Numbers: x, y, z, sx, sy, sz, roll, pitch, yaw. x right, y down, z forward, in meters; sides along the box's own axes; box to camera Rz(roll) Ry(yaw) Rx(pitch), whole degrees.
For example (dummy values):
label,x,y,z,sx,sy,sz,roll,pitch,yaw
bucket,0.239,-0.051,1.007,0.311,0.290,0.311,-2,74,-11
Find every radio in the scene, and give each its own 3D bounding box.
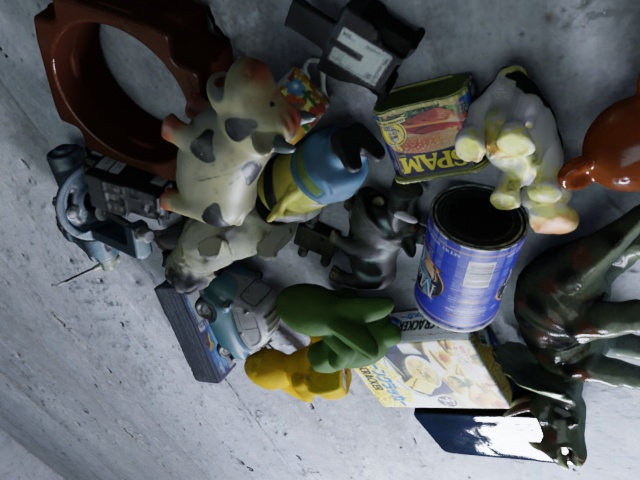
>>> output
label,x,y,z,sx,sy,sz,roll,pitch,yaw
radio,0.277,0.277,0.835,0.230,0.073,0.131,-10,128,37

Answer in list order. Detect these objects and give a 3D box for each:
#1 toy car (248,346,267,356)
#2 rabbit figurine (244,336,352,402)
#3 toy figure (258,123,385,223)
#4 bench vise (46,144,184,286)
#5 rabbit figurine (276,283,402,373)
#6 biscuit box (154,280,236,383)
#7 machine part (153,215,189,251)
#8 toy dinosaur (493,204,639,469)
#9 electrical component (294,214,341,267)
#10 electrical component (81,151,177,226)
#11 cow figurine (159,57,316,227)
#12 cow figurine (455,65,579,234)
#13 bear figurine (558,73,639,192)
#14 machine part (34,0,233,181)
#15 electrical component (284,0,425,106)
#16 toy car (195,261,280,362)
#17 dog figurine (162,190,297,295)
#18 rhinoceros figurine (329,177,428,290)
label,x,y,z,sx,sy,sz,roll,pitch,yaw
toy car,-0.186,0.212,1.032,0.202,0.053,0.089,-6,126,34
rabbit figurine,-0.037,0.210,0.900,0.173,0.122,0.162,-5,156,6
toy figure,-0.005,-0.077,0.605,0.082,0.089,0.180,4,160,-30
bench vise,-0.318,-0.023,0.794,0.241,0.129,0.223,22,123,34
rabbit figurine,0.020,0.115,0.715,0.159,0.121,0.170,3,160,44
biscuit box,-0.215,0.155,0.944,0.063,0.059,0.202,-4,114,30
machine part,-0.197,-0.011,0.821,0.139,0.039,0.084,-17,131,37
toy dinosaur,0.286,0.086,0.609,0.192,0.131,0.404,1,126,27
electrical component,-0.002,-0.002,0.734,0.063,0.021,0.094,22,138,6
electrical component,-0.238,-0.086,0.705,0.134,0.115,0.058,19,134,10
cow figurine,-0.085,-0.088,0.528,0.127,0.085,0.194,25,136,2
cow figurine,0.198,-0.078,0.507,0.068,0.098,0.167,-3,146,44
bear figurine,0.275,-0.102,0.391,0.120,0.132,0.195,-3,126,-23
machine part,-0.203,-0.180,0.613,0.201,0.087,0.201,20,137,8
electrical component,0.029,-0.189,0.507,0.119,0.048,0.074,29,139,-1
toy car,-0.115,0.113,0.832,0.103,0.109,0.161,0,117,31
dog figurine,-0.122,0.003,0.736,0.172,0.121,0.190,1,157,-21
rhinoceros figurine,0.072,-0.004,0.655,0.112,0.073,0.190,21,139,9
